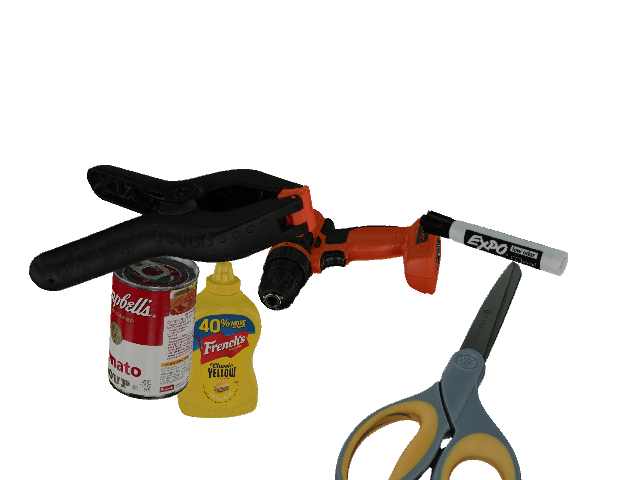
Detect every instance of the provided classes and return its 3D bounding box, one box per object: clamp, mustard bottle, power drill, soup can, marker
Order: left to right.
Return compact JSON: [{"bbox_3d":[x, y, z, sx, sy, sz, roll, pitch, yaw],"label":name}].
[{"bbox_3d":[-0.135,0.067,0.856,0.068,0.102,0.068,6,23,-3],"label":"soup can"},{"bbox_3d":[-0.092,-0.008,0.654,0.172,0.039,0.120,0,41,22],"label":"clamp"},{"bbox_3d":[-0.120,0.116,1.276,0.096,0.192,0.058,0,19,-13],"label":"mustard bottle"},{"bbox_3d":[0.034,0.020,1.165,0.188,0.057,0.184,2,31,12],"label":"power drill"},{"bbox_3d":[0.131,0.000,0.825,0.121,0.020,0.020,19,9,29],"label":"marker"}]

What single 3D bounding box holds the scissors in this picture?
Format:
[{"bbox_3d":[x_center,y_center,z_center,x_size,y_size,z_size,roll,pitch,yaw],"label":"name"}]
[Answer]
[{"bbox_3d":[0.088,0.080,0.551,0.096,0.016,0.201,27,46,31],"label":"scissors"}]
